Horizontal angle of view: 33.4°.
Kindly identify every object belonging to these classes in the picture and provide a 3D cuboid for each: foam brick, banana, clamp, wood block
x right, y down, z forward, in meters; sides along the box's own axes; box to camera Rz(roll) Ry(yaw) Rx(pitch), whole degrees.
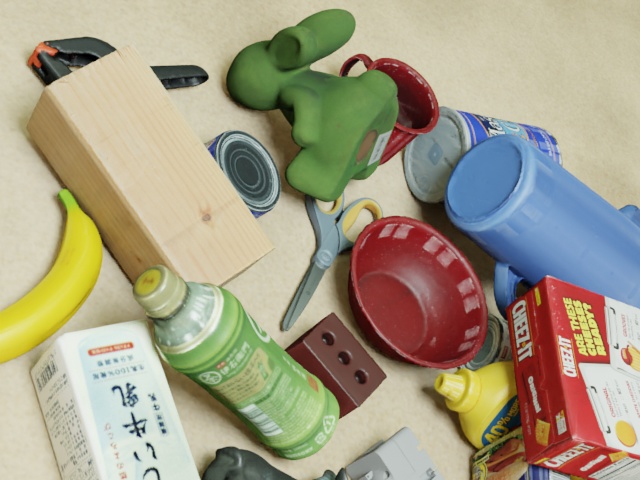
[{"bbox_3d":[0.009,0.114,0.946,0.078,0.051,0.052,49,45,1],"label":"foam brick"},{"bbox_3d":[-0.222,0.042,0.837,0.069,0.037,0.197,25,46,3],"label":"banana"},{"bbox_3d":[-0.179,-0.144,0.983,0.171,0.039,0.120,32,48,-21],"label":"clamp"},{"bbox_3d":[-0.143,-0.045,0.889,0.090,0.090,0.206,-34,89,-31],"label":"wood block"}]

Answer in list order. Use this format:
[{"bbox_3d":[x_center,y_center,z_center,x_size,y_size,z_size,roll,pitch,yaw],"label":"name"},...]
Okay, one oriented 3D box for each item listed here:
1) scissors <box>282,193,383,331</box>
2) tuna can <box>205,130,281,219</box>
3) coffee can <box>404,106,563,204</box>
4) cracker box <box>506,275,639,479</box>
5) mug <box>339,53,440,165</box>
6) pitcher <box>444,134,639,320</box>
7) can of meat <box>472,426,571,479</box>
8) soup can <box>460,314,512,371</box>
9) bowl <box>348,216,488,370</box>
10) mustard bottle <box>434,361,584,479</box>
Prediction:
[{"bbox_3d":[-0.007,0.001,1.032,0.096,0.016,0.201,48,46,2],"label":"scissors"},{"bbox_3d":[-0.076,-0.059,0.992,0.086,0.034,0.086,29,48,-38],"label":"tuna can"},{"bbox_3d":[0.177,-0.084,1.159,0.140,0.103,0.103,7,59,-33],"label":"coffee can"},{"bbox_3d":[0.279,0.143,0.976,0.213,0.072,0.164,18,49,-24],"label":"cracker box"},{"bbox_3d":[0.058,-0.140,1.123,0.093,0.082,0.117,-26,80,-43],"label":"mug"},{"bbox_3d":[0.233,0.003,1.091,0.242,0.145,0.149,33,39,-37],"label":"pitcher"},{"bbox_3d":[0.182,0.225,0.967,0.057,0.102,0.084,24,49,-22],"label":"can of meat"},{"bbox_3d":[0.198,0.123,1.066,0.102,0.069,0.068,24,51,-22],"label":"soup can"},{"bbox_3d":[0.083,0.059,1.032,0.161,0.055,0.162,18,53,-27],"label":"bowl"},{"bbox_3d":[0.191,0.165,1.016,0.191,0.096,0.058,24,25,-22],"label":"mustard bottle"}]
